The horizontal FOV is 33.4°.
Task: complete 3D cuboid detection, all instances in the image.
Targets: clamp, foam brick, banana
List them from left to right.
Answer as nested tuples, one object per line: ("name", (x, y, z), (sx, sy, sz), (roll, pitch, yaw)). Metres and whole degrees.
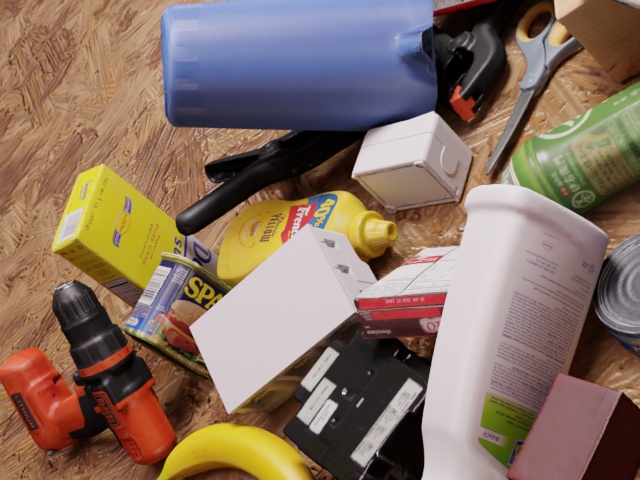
("banana", (-0.067, 0.187, 0.890), (0.198, 0.037, 0.069), (-9, 69, 44))
("clamp", (-0.048, -0.083, 1.095), (0.210, 0.036, 0.164), (-27, 20, 9))
("clamp", (0.147, -0.183, 1.001), (0.120, 0.039, 0.171), (-33, 37, 28))
("foam brick", (0.166, 0.133, 0.672), (0.053, 0.051, 0.078), (13, 68, 51))

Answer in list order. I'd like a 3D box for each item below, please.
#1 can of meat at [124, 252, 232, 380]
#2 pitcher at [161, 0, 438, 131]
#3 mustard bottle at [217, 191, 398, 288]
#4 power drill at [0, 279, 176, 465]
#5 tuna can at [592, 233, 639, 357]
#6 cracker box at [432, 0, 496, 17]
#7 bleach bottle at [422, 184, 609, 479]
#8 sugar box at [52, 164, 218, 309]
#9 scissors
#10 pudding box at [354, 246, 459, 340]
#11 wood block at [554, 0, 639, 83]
("can of meat", (-0.124, 0.073, 0.998), (0.058, 0.102, 0.084), (9, 66, 50))
("pitcher", (-0.022, -0.159, 0.976), (0.242, 0.149, 0.145), (-3, 45, -8))
("mustard bottle", (-0.007, 0.001, 0.976), (0.192, 0.058, 0.096), (-6, 48, 44))
("power drill", (-0.233, 0.132, 1.012), (0.188, 0.184, 0.057), (-15, 14, 48))
("tuna can", (0.227, 0.034, 0.713), (0.086, 0.033, 0.086), (-29, 40, 27))
("cracker box", (0.174, -0.291, 1.008), (0.214, 0.072, 0.164), (-5, 36, 46))
("bleach bottle", (0.110, 0.097, 0.703), (0.068, 0.102, 0.251), (0, 68, 61))
("sugar box", (-0.171, 0.016, 1.036), (0.048, 0.176, 0.093), (-20, 44, 38))
("scissors", (0.180, -0.147, 0.949), (0.201, 0.016, 0.096), (-52, 33, -5))
("pudding box", (0.093, 0.037, 0.800), (0.090, 0.039, 0.113), (-5, 18, 40))
("wood block", (0.291, -0.224, 0.819), (0.206, 0.090, 0.090), (-30, 38, 35))
